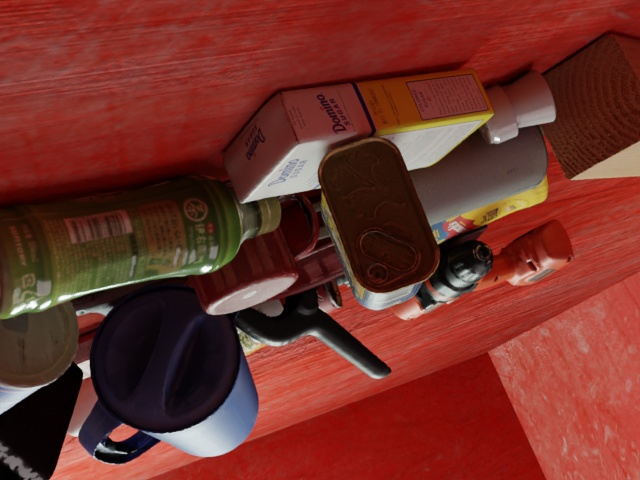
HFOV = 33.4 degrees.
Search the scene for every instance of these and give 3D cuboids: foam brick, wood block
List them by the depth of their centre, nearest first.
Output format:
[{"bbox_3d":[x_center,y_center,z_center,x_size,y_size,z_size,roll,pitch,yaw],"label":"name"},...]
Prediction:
[{"bbox_3d":[0.277,-0.113,0.935,0.091,0.090,0.205,-33,165,34],"label":"wood block"},{"bbox_3d":[0.143,-0.017,1.175,0.051,0.053,0.078,-21,168,-13],"label":"foam brick"}]

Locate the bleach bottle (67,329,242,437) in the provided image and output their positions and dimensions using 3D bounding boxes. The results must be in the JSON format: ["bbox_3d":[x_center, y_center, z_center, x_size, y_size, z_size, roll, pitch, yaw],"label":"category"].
[{"bbox_3d":[-0.187,0.146,1.242,0.251,0.068,0.102,-31,169,19],"label":"bleach bottle"}]

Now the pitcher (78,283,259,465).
[{"bbox_3d":[-0.134,0.146,1.023,0.149,0.145,0.243,-3,160,3],"label":"pitcher"}]

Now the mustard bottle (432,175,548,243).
[{"bbox_3d":[0.132,-0.032,1.080,0.191,0.058,0.096,-23,163,3],"label":"mustard bottle"}]

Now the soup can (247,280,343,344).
[{"bbox_3d":[-0.036,0.062,1.149,0.102,0.068,0.068,-25,167,10],"label":"soup can"}]

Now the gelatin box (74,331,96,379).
[{"bbox_3d":[-0.249,0.125,1.115,0.073,0.030,0.089,-20,167,-12],"label":"gelatin box"}]

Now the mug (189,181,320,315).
[{"bbox_3d":[-0.056,0.003,0.840,0.117,0.081,0.093,-22,167,-3],"label":"mug"}]

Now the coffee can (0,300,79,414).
[{"bbox_3d":[-0.255,0.082,0.767,0.141,0.103,0.102,-32,164,36],"label":"coffee can"}]

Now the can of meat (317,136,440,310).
[{"bbox_3d":[0.037,-0.007,0.720,0.057,0.102,0.084,-19,167,-5],"label":"can of meat"}]

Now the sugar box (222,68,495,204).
[{"bbox_3d":[0.028,-0.076,0.755,0.175,0.048,0.093,-10,162,-34],"label":"sugar box"}]

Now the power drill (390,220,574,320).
[{"bbox_3d":[0.186,0.028,1.183,0.187,0.057,0.185,-13,168,-28],"label":"power drill"}]

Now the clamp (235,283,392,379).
[{"bbox_3d":[-0.014,0.049,1.075,0.209,0.164,0.036,10,169,-26],"label":"clamp"}]

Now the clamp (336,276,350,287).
[{"bbox_3d":[0.043,0.032,1.226,0.171,0.039,0.120,-16,171,11],"label":"clamp"}]

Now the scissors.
[{"bbox_3d":[-0.215,0.064,0.959,0.201,0.016,0.096,-18,166,-22],"label":"scissors"}]

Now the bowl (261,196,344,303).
[{"bbox_3d":[-0.006,0.001,0.979,0.162,0.055,0.162,-22,167,-6],"label":"bowl"}]
